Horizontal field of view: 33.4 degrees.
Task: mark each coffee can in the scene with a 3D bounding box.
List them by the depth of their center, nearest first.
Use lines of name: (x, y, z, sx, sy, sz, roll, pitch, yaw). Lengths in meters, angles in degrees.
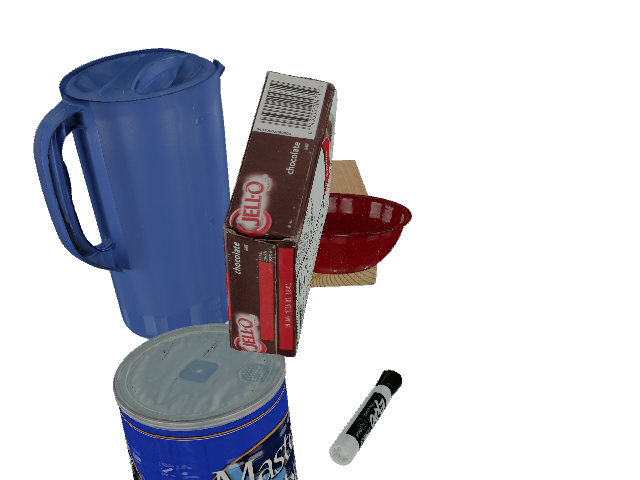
coffee can: (-0.066, 0.137, 0.664, 0.103, 0.140, 0.103, -4, 27, 2)

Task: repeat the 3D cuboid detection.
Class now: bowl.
bowl: (0.015, -0.004, 1.116, 0.162, 0.055, 0.162, 0, 17, 0)

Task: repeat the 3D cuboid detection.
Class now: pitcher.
pitcher: (-0.147, -0.033, 0.926, 0.149, 0.243, 0.145, -5, 27, 2)

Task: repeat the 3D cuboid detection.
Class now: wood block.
wood block: (0.017, -0.027, 1.421, 0.090, 0.090, 0.206, -2, 27, -6)

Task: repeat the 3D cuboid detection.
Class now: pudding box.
pudding box: (-0.019, -0.013, 0.528, 0.039, 0.113, 0.090, 10, -41, 5)

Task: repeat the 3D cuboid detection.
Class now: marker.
marker: (0.038, 0.137, 0.849, 0.020, 0.020, 0.121, 0, 23, 25)
